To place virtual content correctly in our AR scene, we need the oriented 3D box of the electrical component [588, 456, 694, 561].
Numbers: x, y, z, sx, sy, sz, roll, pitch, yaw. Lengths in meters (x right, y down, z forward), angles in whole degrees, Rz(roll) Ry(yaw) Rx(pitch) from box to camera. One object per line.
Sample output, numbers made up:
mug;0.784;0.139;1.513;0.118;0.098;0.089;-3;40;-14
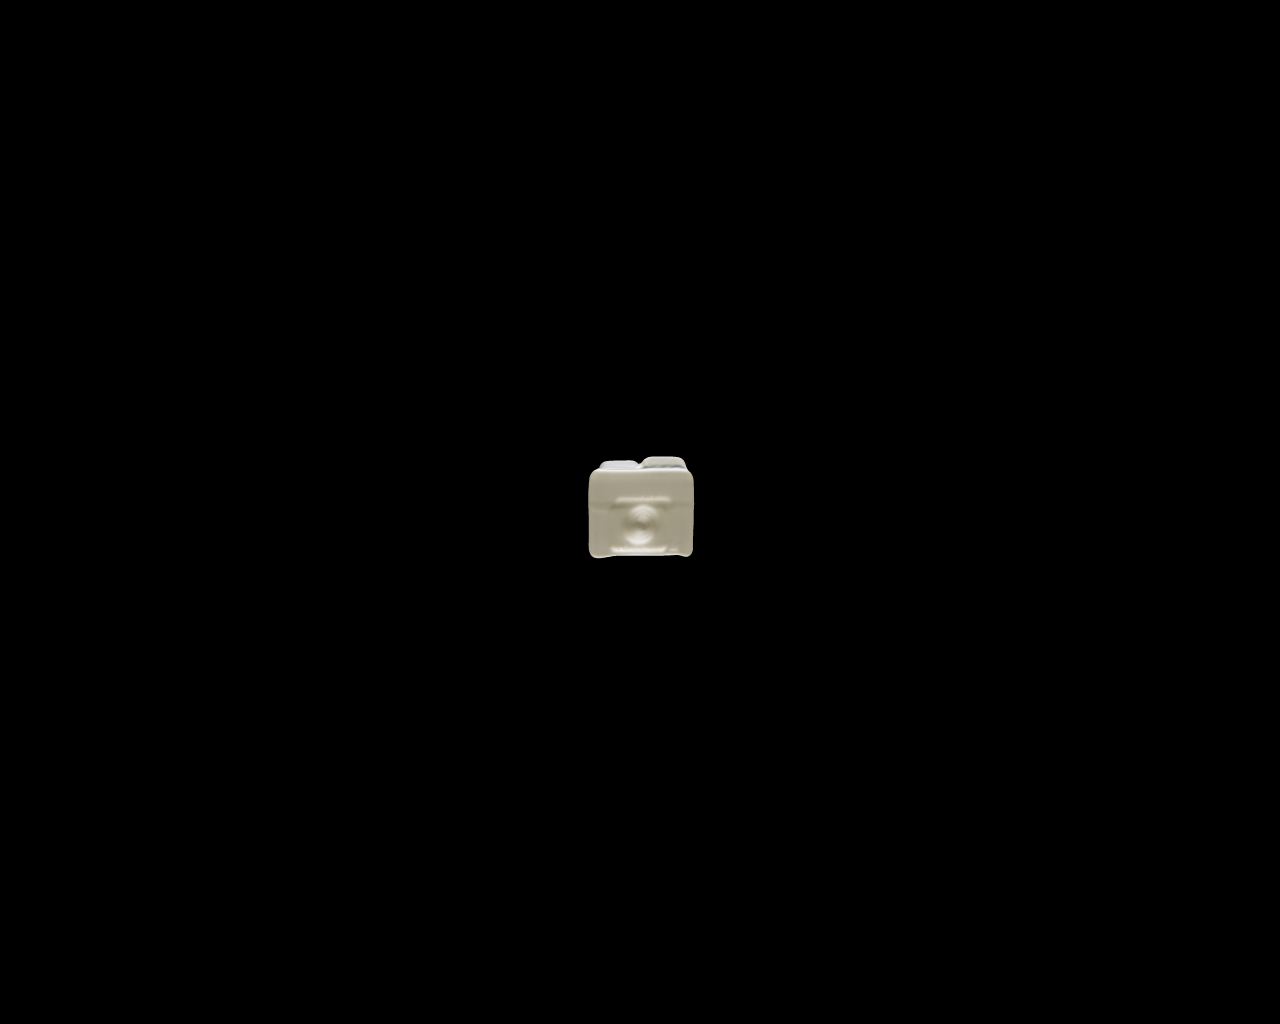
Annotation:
electrical component;0.001;-0.003;0.650;0.062;0.061;0.096;0;0;0
